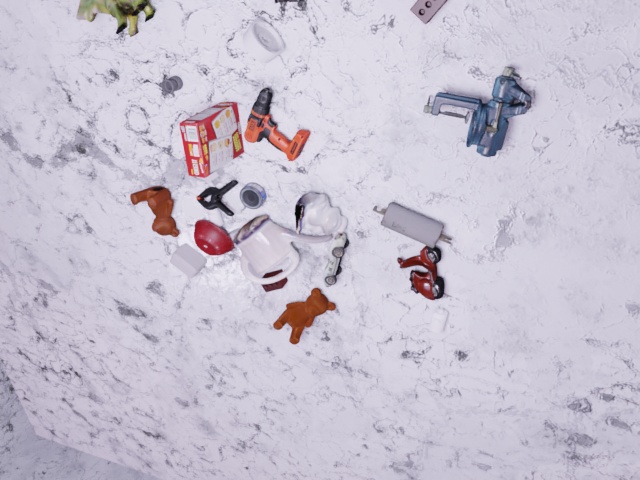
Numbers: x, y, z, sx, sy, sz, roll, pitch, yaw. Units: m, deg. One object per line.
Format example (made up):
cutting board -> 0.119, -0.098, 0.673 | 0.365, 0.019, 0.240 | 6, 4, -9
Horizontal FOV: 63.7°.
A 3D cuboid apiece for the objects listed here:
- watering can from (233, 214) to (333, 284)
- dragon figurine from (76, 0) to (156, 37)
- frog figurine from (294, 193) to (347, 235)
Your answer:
watering can -> -0.143, 0.009, 1.702 | 0.344, 0.106, 0.223 | -35, 100, 22
dragon figurine -> -0.567, -0.735, 1.463 | 0.405, 0.124, 0.242 | -29, 95, 33
frog figurine -> 0.005, -0.080, 1.594 | 0.159, 0.125, 0.135 | -1, 115, -17
